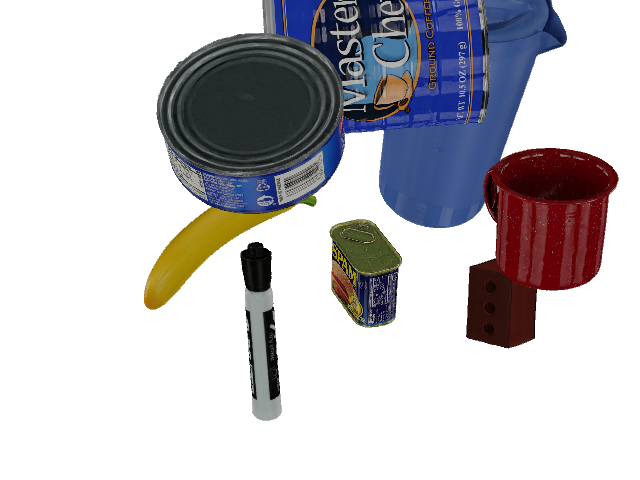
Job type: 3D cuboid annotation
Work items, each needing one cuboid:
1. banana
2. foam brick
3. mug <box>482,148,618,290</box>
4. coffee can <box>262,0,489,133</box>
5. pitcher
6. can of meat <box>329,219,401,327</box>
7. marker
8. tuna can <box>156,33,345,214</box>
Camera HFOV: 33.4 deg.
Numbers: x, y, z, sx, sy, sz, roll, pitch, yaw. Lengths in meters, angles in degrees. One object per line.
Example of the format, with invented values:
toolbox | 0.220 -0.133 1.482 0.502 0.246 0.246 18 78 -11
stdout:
banana | -0.097 -0.002 1.022 0.198 0.069 0.037 -32 41 2
foam brick | 0.183 0.063 1.073 0.053 0.078 0.051 12 18 40
mug | 0.169 -0.020 0.828 0.093 0.081 0.117 -24 36 -31
coffee can | 0.035 -0.124 0.718 0.140 0.103 0.103 -5 0 0
pitcher | 0.110 -0.132 0.977 0.144 0.149 0.243 -16 -39 -20
can of meat | 0.050 0.039 1.224 0.057 0.084 0.102 -13 38 -18
marker | -0.037 0.057 0.662 0.020 0.121 0.020 -2 26 1
tuna can | -0.031 -0.054 0.497 0.086 0.086 0.034 0 -35 5
